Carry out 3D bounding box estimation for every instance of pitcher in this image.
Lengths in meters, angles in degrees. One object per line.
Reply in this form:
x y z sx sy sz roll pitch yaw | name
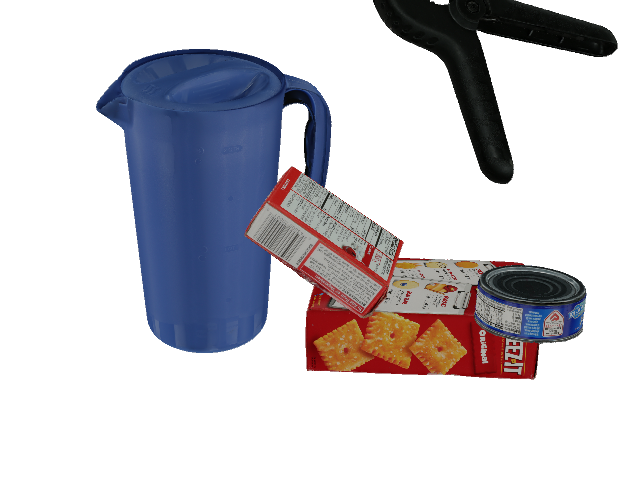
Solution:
-0.087 -0.031 0.902 0.149 0.243 0.144 18 34 25 | pitcher

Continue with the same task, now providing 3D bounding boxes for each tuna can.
0.166 0.049 0.843 0.086 0.034 0.086 2 19 -1 | tuna can

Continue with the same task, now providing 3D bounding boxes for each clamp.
0.100 -0.150 0.763 0.210 0.164 0.036 37 -26 -5 | clamp

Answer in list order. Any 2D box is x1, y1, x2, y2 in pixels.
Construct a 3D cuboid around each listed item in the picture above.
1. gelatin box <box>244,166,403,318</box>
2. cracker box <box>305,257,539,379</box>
0.004 0.000 0.645 0.089 0.030 0.073 35 23 -4 | gelatin box
0.099 0.074 1.050 0.214 0.072 0.164 2 17 5 | cracker box
